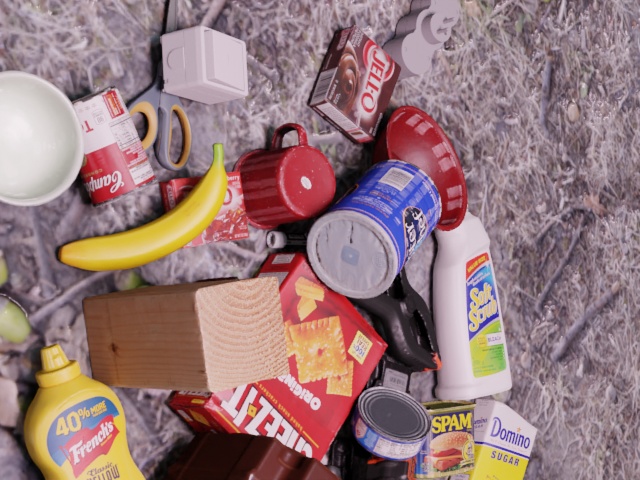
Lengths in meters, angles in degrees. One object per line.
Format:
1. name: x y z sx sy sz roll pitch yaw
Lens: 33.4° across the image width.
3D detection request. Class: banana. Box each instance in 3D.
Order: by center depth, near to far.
1. banana: -0.163 -0.017 1.065 0.197 0.037 0.069 -37 100 -16

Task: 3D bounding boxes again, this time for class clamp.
1. clamp: 0.017 0.310 1.177 0.120 0.039 0.171 13 75 -74
2. clamp: 0.088 0.081 1.269 0.210 0.036 0.164 65 33 -19

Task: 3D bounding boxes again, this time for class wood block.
1. wood block: -0.130 0.088 0.996 0.090 0.207 0.091 -8 91 -40

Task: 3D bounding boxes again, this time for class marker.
1. marker: -0.008 0.002 1.227 0.120 0.020 0.020 2 85 -39

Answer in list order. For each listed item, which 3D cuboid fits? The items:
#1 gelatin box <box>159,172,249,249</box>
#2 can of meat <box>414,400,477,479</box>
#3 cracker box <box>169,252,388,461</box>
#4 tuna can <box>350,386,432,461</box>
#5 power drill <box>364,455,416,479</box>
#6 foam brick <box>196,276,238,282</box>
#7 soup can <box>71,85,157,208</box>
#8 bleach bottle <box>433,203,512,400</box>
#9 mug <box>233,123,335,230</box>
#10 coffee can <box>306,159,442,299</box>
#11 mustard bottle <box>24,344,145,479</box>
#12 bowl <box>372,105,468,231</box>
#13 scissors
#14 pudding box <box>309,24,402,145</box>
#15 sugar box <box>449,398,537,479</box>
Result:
1. gelatin box: -0.121 -0.032 1.129 0.089 0.030 0.073 -10 92 -40
2. can of meat: 0.144 0.243 1.307 0.101 0.058 0.084 1 88 -39
3. cracker box: -0.037 0.144 1.152 0.164 0.072 0.213 50 56 -26
4. tuna can: 0.077 0.203 1.176 0.085 0.086 0.034 -9 131 -40
5. power drill: 0.096 0.326 1.198 0.184 0.057 0.187 -72 150 -51
6. foam brick: -0.113 0.073 1.096 0.051 0.078 0.053 -34 105 -36
7. soup can: -0.209 -0.091 1.037 0.068 0.069 0.102 -31 105 -37
8. bleach bottle: 0.180 0.071 1.350 0.102 0.068 0.251 -5 87 -40
9. mug: -0.036 -0.071 1.169 0.093 0.082 0.117 16 76 -38
10. coffee can: 0.061 -0.014 1.163 0.140 0.103 0.103 -46 115 -51
11. mustard bottle: -0.225 0.190 1.005 0.096 0.058 0.191 -22 100 -38
12. bowl: 0.111 -0.079 1.293 0.161 0.055 0.162 28 52 -41
13. scissors: -0.174 -0.171 1.106 0.096 0.016 0.202 -8 92 -43
14. pudding box: 0.043 -0.185 1.272 0.090 0.039 0.113 35 65 -33
15. sugar box: 0.215 0.302 1.367 0.093 0.048 0.176 37 65 -31
